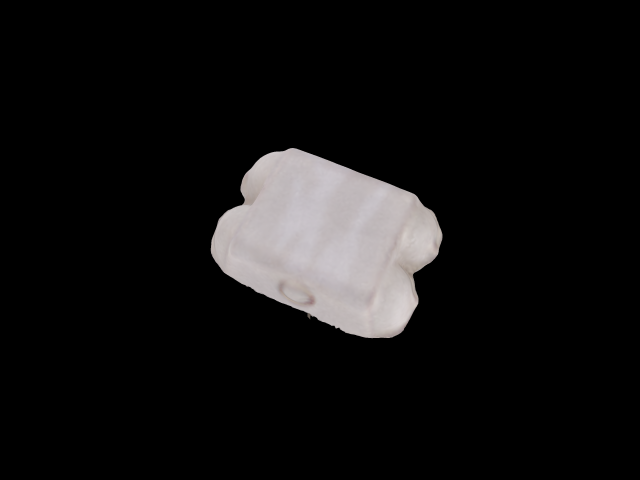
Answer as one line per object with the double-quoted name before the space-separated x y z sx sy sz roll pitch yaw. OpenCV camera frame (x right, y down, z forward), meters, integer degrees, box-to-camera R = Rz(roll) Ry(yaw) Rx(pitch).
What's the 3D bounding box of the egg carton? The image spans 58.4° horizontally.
"egg carton" 0.004 0.001 0.400 0.150 0.069 0.107 22 65 11
